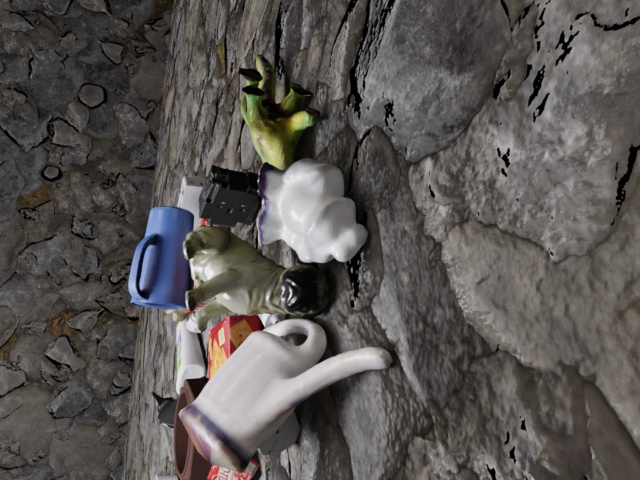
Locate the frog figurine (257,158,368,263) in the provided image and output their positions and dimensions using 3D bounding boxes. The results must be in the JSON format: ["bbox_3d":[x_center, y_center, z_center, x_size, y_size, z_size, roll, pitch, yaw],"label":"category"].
[{"bbox_3d":[0.002,-0.035,0.686,0.160,0.122,0.137,16,91,29],"label":"frog figurine"}]

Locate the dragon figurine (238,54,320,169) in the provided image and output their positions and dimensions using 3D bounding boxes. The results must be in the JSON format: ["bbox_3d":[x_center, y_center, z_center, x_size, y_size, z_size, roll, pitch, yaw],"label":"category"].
[{"bbox_3d":[-0.090,-0.161,0.900,0.419,0.122,0.238,-107,23,-57],"label":"dragon figurine"}]

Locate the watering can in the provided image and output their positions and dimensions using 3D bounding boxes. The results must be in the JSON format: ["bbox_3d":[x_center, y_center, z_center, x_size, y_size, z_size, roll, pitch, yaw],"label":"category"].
[{"bbox_3d":[-0.064,0.193,0.665,0.227,0.103,0.346,-48,17,-23],"label":"watering can"}]
